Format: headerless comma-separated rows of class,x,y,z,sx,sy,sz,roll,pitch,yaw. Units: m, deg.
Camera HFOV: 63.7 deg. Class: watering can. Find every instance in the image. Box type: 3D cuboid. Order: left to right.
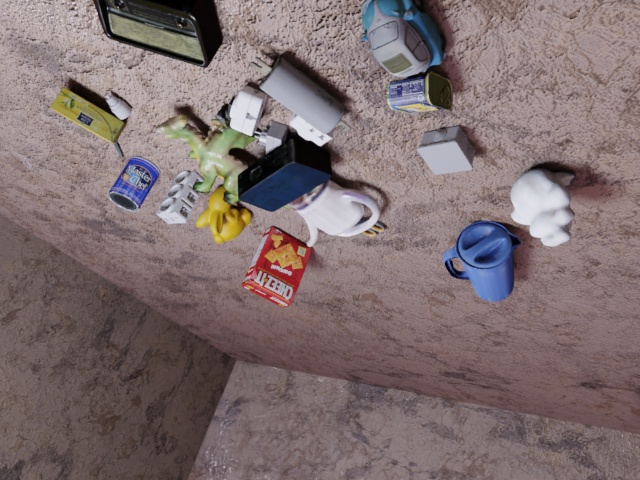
watering can,0.004,-0.070,1.393,0.222,0.106,0.343,35,145,-24

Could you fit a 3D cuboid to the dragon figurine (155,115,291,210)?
dragon figurine,-0.218,-0.209,1.325,0.409,0.125,0.238,18,146,-15

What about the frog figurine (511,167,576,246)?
frog figurine,0.443,-0.062,1.036,0.122,0.163,0.135,31,151,-17
